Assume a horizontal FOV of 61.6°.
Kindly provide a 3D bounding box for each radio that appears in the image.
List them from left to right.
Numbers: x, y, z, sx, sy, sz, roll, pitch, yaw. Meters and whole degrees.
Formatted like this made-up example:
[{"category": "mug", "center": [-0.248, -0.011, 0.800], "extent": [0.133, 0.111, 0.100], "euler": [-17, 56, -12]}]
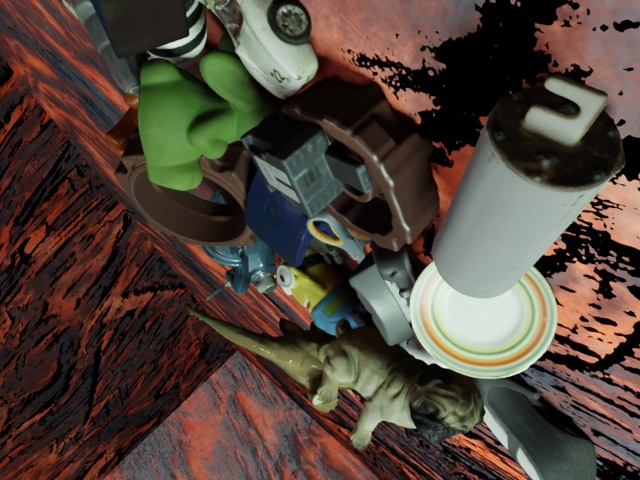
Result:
[{"category": "radio", "center": [-0.188, -0.280, 0.457], "extent": [0.131, 0.073, 0.229], "euler": [106, 140, -70]}]

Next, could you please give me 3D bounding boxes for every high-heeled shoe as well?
[{"category": "high-heeled shoe", "center": [0.232, 0.219, 0.645], "extent": [0.145, 0.086, 0.248], "euler": [18, 141, 60]}]

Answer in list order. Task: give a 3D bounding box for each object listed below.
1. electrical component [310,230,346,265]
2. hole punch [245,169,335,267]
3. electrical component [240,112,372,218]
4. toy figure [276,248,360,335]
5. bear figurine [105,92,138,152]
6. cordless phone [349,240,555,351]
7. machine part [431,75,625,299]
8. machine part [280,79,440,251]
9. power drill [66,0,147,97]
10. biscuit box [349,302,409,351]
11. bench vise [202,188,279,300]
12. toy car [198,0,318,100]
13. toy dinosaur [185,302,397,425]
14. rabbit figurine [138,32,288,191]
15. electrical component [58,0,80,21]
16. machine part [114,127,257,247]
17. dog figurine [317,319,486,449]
[{"category": "electrical component", "center": [-0.002, -0.002, 0.793], "extent": [0.094, 0.021, 0.063], "euler": [53, 160, -12]}, {"category": "hole punch", "center": [-0.038, -0.042, 0.697], "extent": [0.142, 0.092, 0.115], "euler": [43, 157, 24]}, {"category": "electrical component", "center": [-0.011, -0.061, 0.479], "extent": [0.119, 0.048, 0.074], "euler": [36, 161, 40]}, {"category": "toy figure", "center": [0.009, 0.083, 0.835], "extent": [0.180, 0.089, 0.082], "euler": [41, 133, 12]}, {"category": "bear figurine", "center": [-0.255, -0.199, 0.796], "extent": [0.120, 0.132, 0.196], "euler": [29, 166, -3]}, {"category": "cordless phone", "center": [0.136, 0.057, 0.556], "extent": [0.184, 0.089, 0.146], "euler": [2, 131, 49]}, {"category": "machine part", "center": [0.132, -0.022, 0.375], "extent": [0.079, 0.079, 0.243], "euler": [41, 159, 17]}, {"category": "machine part", "center": [0.036, -0.071, 0.519], "extent": [0.179, 0.056, 0.179], "euler": [42, 162, 17]}, {"category": "power drill", "center": [-0.274, -0.274, 0.548], "extent": [0.086, 0.207, 0.232], "euler": [-21, 79, 33]}, {"category": "biscuit box", "center": [0.127, 0.161, 0.783], "extent": [0.202, 0.059, 0.063], "euler": [54, 162, -21]}, {"category": "bench vise", "center": [-0.138, 0.030, 0.974], "extent": [0.224, 0.129, 0.240], "euler": [48, 146, 21]}, {"category": "toy car", "center": [-0.077, -0.216, 0.470], "extent": [0.201, 0.056, 0.073], "euler": [49, 162, -8]}, {"category": "toy dinosaur", "center": [0.000, 0.203, 0.905], "extent": [0.471, 0.105, 0.199], "euler": [26, 179, -18]}, {"category": "rabbit figurine", "center": [-0.101, -0.143, 0.592], "extent": [0.170, 0.121, 0.158], "euler": [5, 128, 2]}, {"category": "electrical component", "center": [-0.321, -0.353, 0.729], "extent": [0.115, 0.058, 0.134], "euler": [43, 161, 6]}, {"category": "machine part", "center": [-0.177, -0.077, 0.787], "extent": [0.202, 0.087, 0.200], "euler": [3, 144, 19]}, {"category": "dog figurine", "center": [0.094, 0.155, 0.642], "extent": [0.172, 0.121, 0.190], "euler": [53, 144, 6]}]
